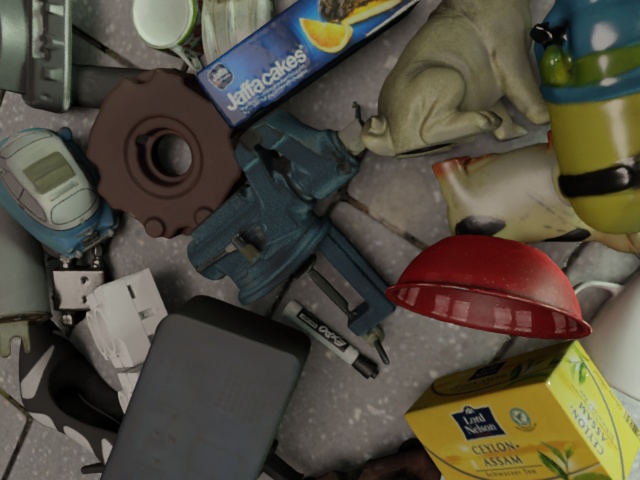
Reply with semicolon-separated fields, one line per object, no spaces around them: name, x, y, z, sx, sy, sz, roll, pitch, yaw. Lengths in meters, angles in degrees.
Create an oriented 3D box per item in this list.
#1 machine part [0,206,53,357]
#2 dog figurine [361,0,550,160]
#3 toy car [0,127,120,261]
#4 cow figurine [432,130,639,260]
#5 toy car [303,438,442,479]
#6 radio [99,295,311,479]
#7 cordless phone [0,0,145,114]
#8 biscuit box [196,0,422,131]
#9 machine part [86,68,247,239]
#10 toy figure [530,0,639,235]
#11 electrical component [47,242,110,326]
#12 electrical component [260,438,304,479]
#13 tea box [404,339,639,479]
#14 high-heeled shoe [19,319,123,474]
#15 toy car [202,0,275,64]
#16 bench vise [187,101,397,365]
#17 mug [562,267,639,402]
machine part;-0.370;0.017;0.638;0.079;0.079;0.243;-22;72;21
dog figurine;0.104;-0.171;0.437;0.172;0.121;0.190;-13;92;-19
toy car;-0.300;-0.060;0.595;0.109;0.103;0.161;-37;88;-24
cow figurine;0.206;-0.031;0.453;0.195;0.085;0.127;-12;97;24
toy car;0.032;0.261;0.557;0.202;0.089;0.053;-28;91;22
radio;-0.110;0.174;0.495;0.131;0.073;0.229;23;97;4
cordless phone;-0.258;-0.211;0.597;0.184;0.089;0.146;7;100;6
biscuit box;-0.012;-0.177;0.484;0.203;0.063;0.059;-34;100;4
machine part;-0.157;-0.090;0.568;0.179;0.056;0.179;2;105;9
toy figure;0.186;-0.090;0.348;0.082;0.089;0.180;-7;114;22
electrical component;-0.298;0.053;0.662;0.078;0.045;0.102;-6;101;-9
electrical component;-0.079;0.249;0.602;0.119;0.075;0.047;31;106;9
tea box;0.167;0.161;0.468;0.098;0.068;0.169;55;141;4
high-heeled shoe;-0.268;0.188;0.655;0.145;0.086;0.248;-18;96;16
toy car;-0.082;-0.252;0.530;0.074;0.056;0.201;-2;98;19
bench vise;-0.002;0.002;0.515;0.223;0.129;0.240;-39;102;13
mug;0.265;0.070;0.458;0.110;0.080;0.107;31;97;20
